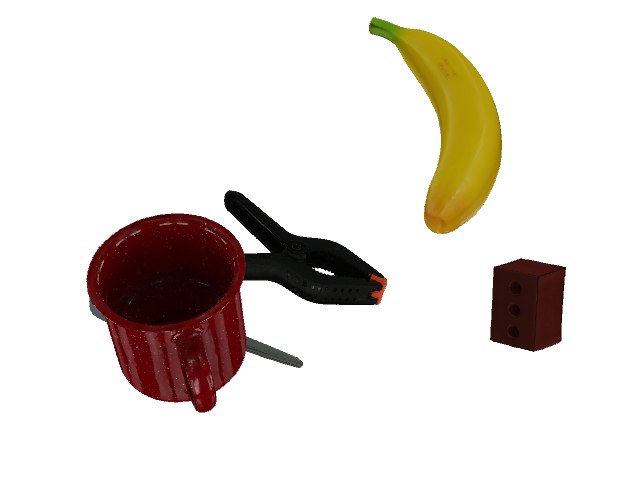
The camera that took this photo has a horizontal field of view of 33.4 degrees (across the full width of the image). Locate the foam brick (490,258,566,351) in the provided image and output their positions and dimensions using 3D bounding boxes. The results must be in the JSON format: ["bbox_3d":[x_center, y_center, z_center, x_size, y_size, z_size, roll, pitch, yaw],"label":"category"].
[{"bbox_3d":[0.201,0.062,1.038,0.053,0.078,0.051,12,18,41],"label":"foam brick"}]

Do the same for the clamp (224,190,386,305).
[{"bbox_3d":[-0.037,0.024,1.110,0.210,0.036,0.164,23,34,10],"label":"clamp"}]

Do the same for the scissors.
[{"bbox_3d":[-0.105,0.066,0.953,0.202,0.016,0.096,11,28,7],"label":"scissors"}]

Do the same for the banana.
[{"bbox_3d":[0.080,-0.075,0.675,0.069,0.198,0.037,-6,-44,-7],"label":"banana"}]

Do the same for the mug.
[{"bbox_3d":[-0.084,0.052,0.642,0.093,0.081,0.117,-18,48,-14],"label":"mug"}]
